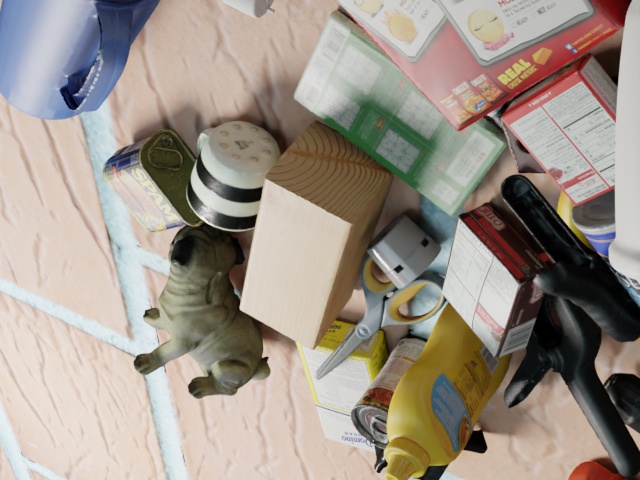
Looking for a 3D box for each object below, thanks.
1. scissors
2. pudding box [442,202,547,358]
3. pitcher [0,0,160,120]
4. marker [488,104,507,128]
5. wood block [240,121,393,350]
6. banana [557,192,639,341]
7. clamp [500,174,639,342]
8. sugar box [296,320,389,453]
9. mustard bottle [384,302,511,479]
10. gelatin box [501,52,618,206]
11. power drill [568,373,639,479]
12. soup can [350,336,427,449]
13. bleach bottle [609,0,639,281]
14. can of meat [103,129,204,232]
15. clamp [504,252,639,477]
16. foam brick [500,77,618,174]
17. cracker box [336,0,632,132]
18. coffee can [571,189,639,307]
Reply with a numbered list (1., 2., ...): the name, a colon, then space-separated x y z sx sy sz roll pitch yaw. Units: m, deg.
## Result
1. scissors: 0.040 0.071 1.074 0.202 0.016 0.096 -30 100 36
2. pudding box: 0.152 0.037 0.935 0.090 0.039 0.113 53 153 33
3. pitcher: -0.216 -0.194 0.938 0.145 0.149 0.243 38 147 -7
4. marker: 0.116 -0.123 0.836 0.121 0.020 0.020 41 144 -4
5. wood block: -0.007 0.001 1.014 0.091 0.090 0.206 29 142 11
6. banana: 0.246 0.028 0.881 0.070 0.037 0.197 -34 107 34
7. clamp: 0.199 0.020 0.817 0.039 0.120 0.171 -32 135 26
8. sugar box: 0.037 0.165 1.193 0.093 0.048 0.176 12 140 27
9. mustard bottle: 0.111 0.150 0.990 0.058 0.191 0.096 0 130 39
10. gelatin box: 0.182 -0.074 0.737 0.089 0.030 0.073 48 140 -9
11. power drill: 0.311 0.217 1.010 0.184 0.057 0.188 38 145 5
12. soup can: 0.084 0.157 1.096 0.069 0.102 0.068 23 141 19
13. bleach bottle: 0.225 -0.106 0.660 0.068 0.102 0.251 -125 27 -75
14. can of meat: -0.167 -0.058 1.113 0.084 0.057 0.102 -11 122 49
15. clamp: 0.209 0.101 0.964 0.165 0.036 0.210 17 130 56
16. foam brick: 0.183 -0.085 0.794 0.078 0.051 0.053 2 131 38
17. cracker box: 0.090 -0.200 0.732 0.213 0.072 0.164 46 142 -10
18. coffee can: 0.266 0.008 0.782 0.140 0.102 0.103 50 142 -16
